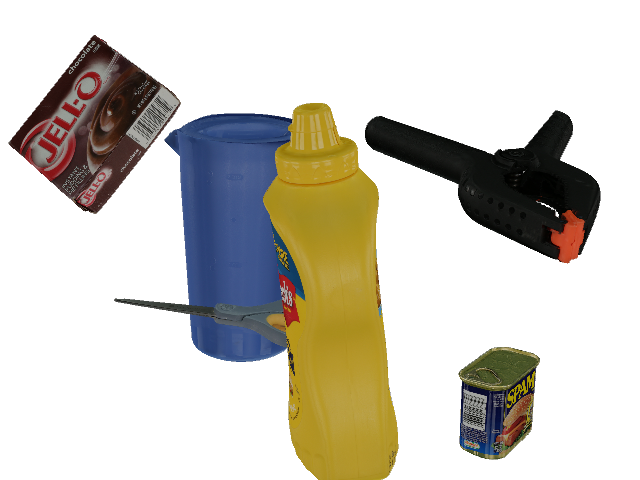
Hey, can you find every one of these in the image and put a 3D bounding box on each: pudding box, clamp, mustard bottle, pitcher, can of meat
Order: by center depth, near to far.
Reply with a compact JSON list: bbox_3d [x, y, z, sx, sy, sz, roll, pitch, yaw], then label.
[{"bbox_3d":[0.005,0.024,0.552,0.058,0.192,0.096,-7,22,-5],"label":"mustard bottle"},{"bbox_3d":[0.122,-0.046,0.742,0.164,0.036,0.210,-1,27,-6],"label":"clamp"},{"bbox_3d":[-0.175,-0.091,0.830,0.090,0.113,0.039,37,-3,29],"label":"pudding box"},{"bbox_3d":[-0.069,-0.003,1.090,0.144,0.243,0.149,-10,22,-29],"label":"pitcher"},{"bbox_3d":[0.185,0.168,1.109,0.058,0.084,0.101,12,20,33],"label":"can of meat"}]

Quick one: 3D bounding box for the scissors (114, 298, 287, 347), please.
[{"bbox_3d":[-0.062,0.056,0.890,0.202,0.016,0.096,12,22,24],"label":"scissors"}]
